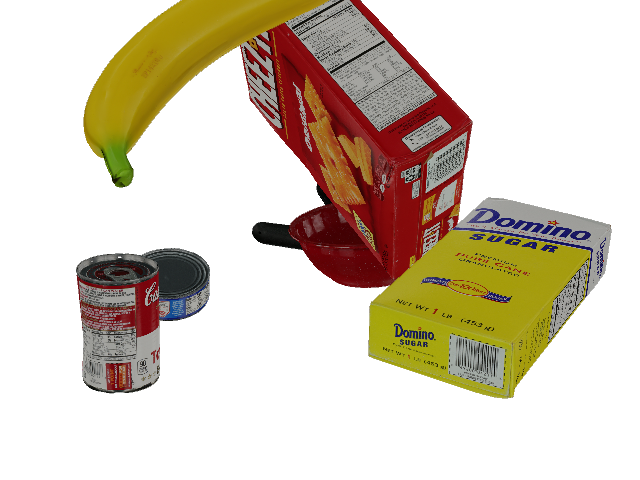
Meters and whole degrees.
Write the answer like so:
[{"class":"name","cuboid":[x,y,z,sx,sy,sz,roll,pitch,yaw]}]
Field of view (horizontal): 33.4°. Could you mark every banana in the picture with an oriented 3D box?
[{"class":"banana","cuboid":[-0.062,-0.101,0.568,0.070,0.197,0.037,32,-28,20]}]

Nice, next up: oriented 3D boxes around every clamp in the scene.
[{"class":"clamp","cuboid":[0.034,0.003,1.263,0.210,0.036,0.164,33,39,23]}]

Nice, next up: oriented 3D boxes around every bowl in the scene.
[{"class":"bowl","cuboid":[0.052,0.004,1.021,0.162,0.055,0.162,-7,17,2]}]

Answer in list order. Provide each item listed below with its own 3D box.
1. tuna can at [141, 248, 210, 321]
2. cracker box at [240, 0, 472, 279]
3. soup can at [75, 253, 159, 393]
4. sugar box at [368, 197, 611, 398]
[{"class":"tuna can","cuboid":[-0.159,0.046,1.124,0.086,0.034,0.086,3,35,-2]},{"class":"cracker box","cuboid":[0.018,-0.097,0.803,0.072,0.214,0.164,-32,-26,-14]},{"class":"soup can","cuboid":[-0.170,0.070,0.902,0.068,0.102,0.068,2,19,-1]},{"class":"sugar box","cuboid":[0.112,0.029,0.678,0.093,0.048,0.176,16,34,27]}]
